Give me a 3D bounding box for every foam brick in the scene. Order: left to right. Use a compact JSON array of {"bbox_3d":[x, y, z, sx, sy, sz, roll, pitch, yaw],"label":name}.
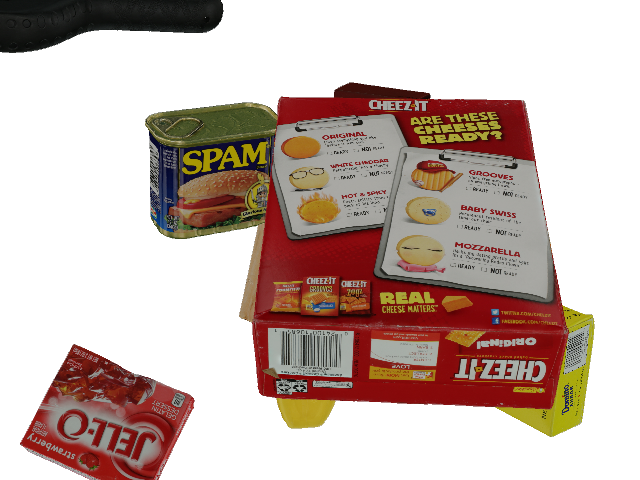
[{"bbox_3d":[0.053,-0.109,0.955,0.078,0.051,0.053,11,18,18],"label":"foam brick"}]

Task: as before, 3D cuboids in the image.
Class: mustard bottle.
[{"bbox_3d":[-0.028,0.092,1.047,0.058,0.096,0.192,-4,28,-11],"label":"mustard bottle"}]

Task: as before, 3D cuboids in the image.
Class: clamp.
[{"bbox_3d":[-0.157,-0.147,0.637,0.171,0.039,0.120,-11,31,-29],"label":"clamp"}]

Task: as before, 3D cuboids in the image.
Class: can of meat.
[{"bbox_3d":[-0.082,-0.054,0.822,0.102,0.084,0.057,-10,32,-24],"label":"can of meat"}]

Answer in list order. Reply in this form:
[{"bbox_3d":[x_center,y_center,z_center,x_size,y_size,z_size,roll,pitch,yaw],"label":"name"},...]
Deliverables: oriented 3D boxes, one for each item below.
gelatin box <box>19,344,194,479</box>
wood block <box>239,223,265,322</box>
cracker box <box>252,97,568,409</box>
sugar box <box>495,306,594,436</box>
[{"bbox_3d":[-0.137,0.119,0.694,0.089,0.073,0.030,24,-21,2],"label":"gelatin box"},{"bbox_3d":[-0.021,0.000,1.262,0.090,0.206,0.090,20,21,17],"label":"wood block"},{"bbox_3d":[0.050,0.000,0.641,0.164,0.072,0.213,1,40,2],"label":"cracker box"},{"bbox_3d":[0.133,0.078,0.859,0.048,0.093,0.176,-14,25,-40],"label":"sugar box"}]
